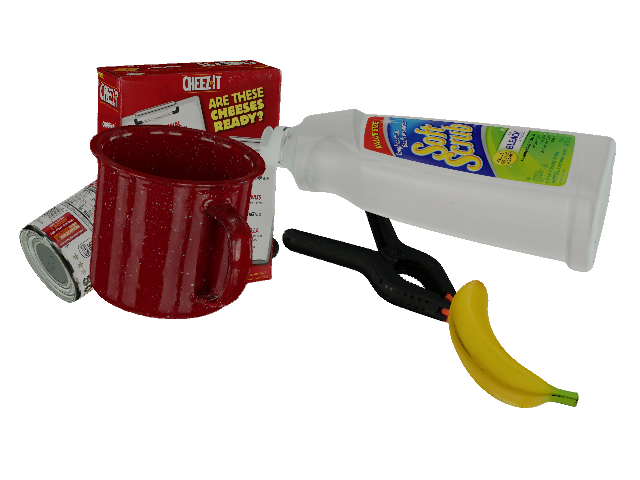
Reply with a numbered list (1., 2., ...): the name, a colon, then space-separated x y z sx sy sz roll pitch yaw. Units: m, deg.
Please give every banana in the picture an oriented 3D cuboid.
1. banana: 0.152 0.094 0.956 0.069 0.037 0.198 5 28 -22

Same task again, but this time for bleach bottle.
1. bleach bottle: 0.074 -0.046 0.757 0.251 0.068 0.102 10 40 17

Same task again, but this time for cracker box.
1. cracker box: -0.127 -0.060 1.018 0.163 0.214 0.072 -8 21 -31

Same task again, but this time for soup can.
1. soup can: -0.165 -0.009 0.804 0.102 0.068 0.069 -38 22 -30

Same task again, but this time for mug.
1. mug: -0.073 -0.005 0.570 0.093 0.081 0.117 -10 29 -40

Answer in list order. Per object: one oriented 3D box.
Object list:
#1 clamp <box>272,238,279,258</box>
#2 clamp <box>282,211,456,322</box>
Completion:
1. clamp: -0.129 0.032 1.212 0.120 0.039 0.171 0 30 31
2. clamp: 0.068 0.026 1.236 0.164 0.036 0.210 -19 50 -38
